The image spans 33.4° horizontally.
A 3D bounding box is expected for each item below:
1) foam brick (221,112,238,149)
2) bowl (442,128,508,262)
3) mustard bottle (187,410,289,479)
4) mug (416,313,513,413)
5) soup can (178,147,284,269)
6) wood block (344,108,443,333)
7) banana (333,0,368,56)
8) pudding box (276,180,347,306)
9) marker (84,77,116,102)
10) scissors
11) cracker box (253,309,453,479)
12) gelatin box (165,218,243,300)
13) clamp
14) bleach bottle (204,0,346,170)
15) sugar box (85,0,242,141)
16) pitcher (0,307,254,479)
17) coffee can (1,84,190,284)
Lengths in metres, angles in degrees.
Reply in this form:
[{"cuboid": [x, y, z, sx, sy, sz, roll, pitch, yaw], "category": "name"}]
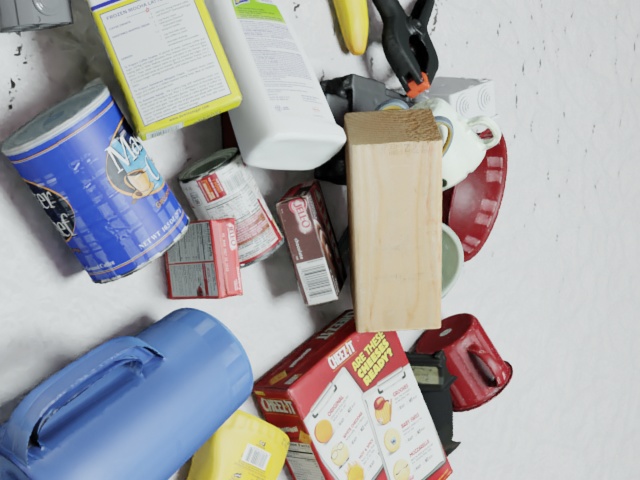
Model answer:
[{"cuboid": [-0.055, -0.109, 1.081, 0.078, 0.053, 0.051, -3, 88, -41], "category": "foam brick"}, {"cuboid": [0.164, -0.058, 1.250, 0.161, 0.055, 0.162, -37, 135, -48], "category": "bowl"}, {"cuboid": [-0.096, 0.261, 1.011, 0.096, 0.058, 0.191, 36, 64, -40], "category": "mustard bottle"}, {"cuboid": [0.169, 0.140, 1.226, 0.093, 0.117, 0.081, -38, 108, -17], "category": "mug"}, {"cuboid": [-0.086, -0.030, 1.036, 0.068, 0.069, 0.102, -40, 112, -37], "category": "soup can"}, {"cuboid": [0.074, -0.019, 1.076, 0.090, 0.091, 0.206, -3, 117, -1], "category": "wood block"}, {"cuboid": [0.008, -0.298, 1.163, 0.069, 0.037, 0.197, -47, 117, -24], "category": "banana"}, {"cuboid": [-0.007, 0.001, 1.097, 0.090, 0.039, 0.113, -58, 134, -74], "category": "pudding box"}, {"cuboid": [-0.179, -0.094, 0.989, 0.020, 0.020, 0.121, -44, 115, -35], "category": "marker"}, {"cuboid": [0.051, -0.067, 1.114, 0.096, 0.202, 0.016, 42, 20, -17], "category": "scissors"}, {"cuboid": [0.038, 0.203, 1.130, 0.163, 0.072, 0.213, -36, 110, -39], "category": "cracker box"}, {"cuboid": [-0.110, 0.018, 0.996, 0.030, 0.089, 0.073, -8, 92, -40], "category": "gelatin box"}, {"cuboid": [0.090, -0.242, 1.207, 0.120, 0.039, 0.171, 21, 49, -30], "category": "clamp"}, {"cuboid": [-0.060, -0.192, 1.032, 0.102, 0.068, 0.251, 0, 64, -41], "category": "bleach bottle"}, {"cuboid": [-0.141, -0.182, 0.902, 0.093, 0.048, 0.176, -21, 89, -9], "category": "sugar box"}, {"cuboid": [-0.169, 0.153, 0.903, 0.242, 0.149, 0.145, -39, 100, -40], "category": "pitcher"}, {"cuboid": [-0.191, -0.048, 0.919, 0.102, 0.103, 0.140, -46, 116, -34], "category": "coffee can"}]
